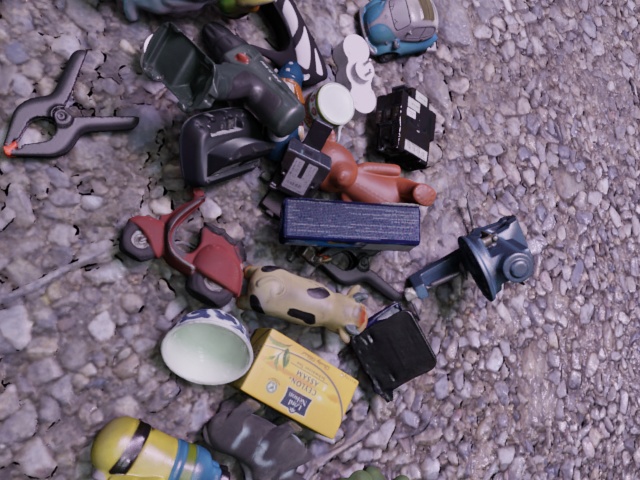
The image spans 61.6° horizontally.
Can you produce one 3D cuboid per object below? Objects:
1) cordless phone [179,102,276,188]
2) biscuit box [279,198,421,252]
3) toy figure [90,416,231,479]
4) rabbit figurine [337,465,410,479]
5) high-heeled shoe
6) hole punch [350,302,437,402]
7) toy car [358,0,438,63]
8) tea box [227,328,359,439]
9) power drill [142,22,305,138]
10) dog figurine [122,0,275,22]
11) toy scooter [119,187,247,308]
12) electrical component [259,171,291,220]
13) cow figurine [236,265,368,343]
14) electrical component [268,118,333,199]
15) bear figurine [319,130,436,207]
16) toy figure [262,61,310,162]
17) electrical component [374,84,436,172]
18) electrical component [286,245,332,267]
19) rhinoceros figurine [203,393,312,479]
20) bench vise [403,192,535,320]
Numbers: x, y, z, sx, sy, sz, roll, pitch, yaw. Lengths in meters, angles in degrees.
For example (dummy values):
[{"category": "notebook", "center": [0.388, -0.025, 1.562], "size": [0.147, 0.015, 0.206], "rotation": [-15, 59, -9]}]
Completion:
[{"category": "cordless phone", "center": [-0.163, -0.175, 0.764], "size": [0.146, 0.089, 0.184], "rotation": [-30, 89, -53]}, {"category": "biscuit box", "center": [0.042, -0.022, 0.788], "size": [0.203, 0.059, 0.063], "rotation": [4, 77, -8]}, {"category": "toy figure", "center": [-0.204, 0.289, 0.694], "size": [0.180, 0.082, 0.089], "rotation": [21, 55, -17]}, {"category": "rabbit figurine", "center": [0.072, 0.429, 0.822], "size": [0.170, 0.121, 0.159], "rotation": [47, 56, -35]}, {"category": "high-heeled shoe", "center": [-0.043, -0.377, 0.869], "size": [0.145, 0.086, 0.248], "rotation": [7, 85, -30]}, {"category": "hole punch", "center": [0.115, 0.174, 0.884], "size": [0.116, 0.092, 0.142], "rotation": [-27, 95, 3]}, {"category": "toy car", "center": [0.157, -0.388, 0.963], "size": [0.162, 0.103, 0.109], "rotation": [-11, 90, -27]}, {"category": "tea box", "center": [-0.038, 0.212, 0.798], "size": [0.169, 0.068, 0.098], "rotation": [34, 68, -21]}, {"category": "power drill", "center": [-0.137, -0.230, 0.728], "size": [0.232, 0.086, 0.207], "rotation": [47, 21, 11]}, {"category": "dog figurine", "center": [-0.169, -0.374, 0.731], "size": [0.219, 0.191, 0.108], "rotation": [0, 75, 2]}, {"category": "toy scooter", "center": [-0.172, 0.001, 0.754], "size": [0.184, 0.075, 0.135], "rotation": [35, 67, -15]}, {"category": "electrical component", "center": [-0.065, -0.064, 0.846], "size": [0.094, 0.021, 0.063], "rotation": [41, 67, -18]}, {"category": "cow figurine", "center": [-0.014, 0.092, 0.794], "size": [0.195, 0.127, 0.085], "rotation": [22, 77, -22]}, {"category": "electrical component", "center": [-0.019, -0.117, 0.798], "size": [0.075, 0.119, 0.048], "rotation": [28, 30, -14]}, {"category": "bear figurine", "center": [0.065, -0.089, 0.861], "size": [0.195, 0.132, 0.120], "rotation": [29, 99, -28]}, {"category": "toy figure", "center": [-0.052, -0.199, 0.831], "size": [0.064, 0.058, 0.154], "rotation": [3, 101, -16]}, {"category": "electrical component", "center": [0.150, -0.200, 0.942], "size": [0.114, 0.058, 0.134], "rotation": [20, 73, -47]}, {"category": "electrical component", "center": [-0.001, -0.004, 0.840], "size": [0.045, 0.078, 0.102], "rotation": [40, 67, -23]}, {"category": "rhinoceros figurine", "center": [-0.077, 0.301, 0.762], "size": [0.190, 0.073, 0.112], "rotation": [43, 65, -17]}, {"category": "bench vise", "center": [0.252, 0.038, 0.936], "size": [0.241, 0.224, 0.128], "rotation": [-26, 116, 4]}]
